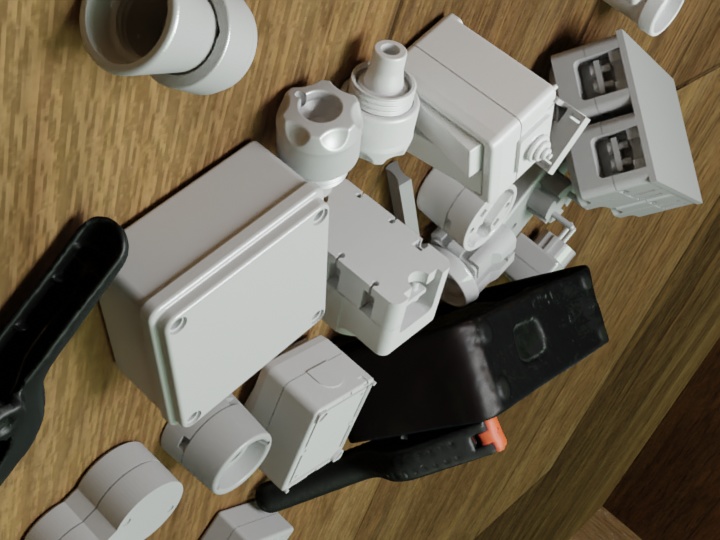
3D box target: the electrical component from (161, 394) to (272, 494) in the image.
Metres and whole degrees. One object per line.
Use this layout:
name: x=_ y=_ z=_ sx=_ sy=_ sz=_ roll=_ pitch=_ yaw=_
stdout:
electrical component: x=-0.089 y=0.108 z=0.679 sx=0.055 sy=0.047 sz=0.055 roll=-41 pitch=156 yaw=-23

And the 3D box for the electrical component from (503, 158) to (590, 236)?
electrical component: x=0.137 y=-0.060 z=0.808 sx=0.083 sy=0.076 sz=0.047 roll=-53 pitch=158 yaw=6

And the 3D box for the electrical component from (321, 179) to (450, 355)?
electrical component: x=0.000 y=0.000 z=0.623 sx=0.050 sy=0.089 sz=0.055 roll=-35 pitch=153 yaw=-34

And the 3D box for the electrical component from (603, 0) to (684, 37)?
electrical component: x=0.199 y=-0.193 z=0.757 sx=0.040 sy=0.046 sz=0.040 roll=-41 pitch=156 yaw=-23

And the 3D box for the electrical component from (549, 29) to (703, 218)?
electrical component: x=0.200 y=-0.101 z=0.808 sx=0.060 sy=0.105 sz=0.186 roll=-14 pitch=172 yaw=26

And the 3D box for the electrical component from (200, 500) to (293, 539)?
electrical component: x=-0.079 y=0.226 z=0.846 sx=0.047 sy=0.077 sz=0.066 roll=-56 pitch=158 yaw=14

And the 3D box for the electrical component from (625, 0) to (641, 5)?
electrical component: x=0.187 y=-0.226 z=0.679 sx=0.083 sy=0.047 sz=0.075 roll=-42 pitch=157 yaw=-20

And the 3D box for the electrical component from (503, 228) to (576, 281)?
electrical component: x=0.172 y=-0.012 z=0.988 sx=0.075 sy=0.047 sz=0.083 roll=-51 pitch=158 yaw=3

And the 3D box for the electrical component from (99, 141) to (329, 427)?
electrical component: x=-0.072 y=0.009 z=0.544 sx=0.109 sy=0.056 sz=0.108 roll=-39 pitch=155 yaw=-26

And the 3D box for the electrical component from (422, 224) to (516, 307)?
electrical component: x=0.076 y=-0.010 z=0.797 sx=0.057 sy=0.058 sz=0.078 roll=-46 pitch=158 yaw=-19

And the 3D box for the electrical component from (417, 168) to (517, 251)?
electrical component: x=0.072 y=-0.049 z=0.741 sx=0.055 sy=0.047 sz=0.055 roll=-41 pitch=156 yaw=-23

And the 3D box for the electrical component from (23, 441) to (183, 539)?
electrical component: x=-0.154 y=0.173 z=0.623 sx=0.138 sy=0.074 sz=0.052 roll=-45 pitch=157 yaw=-12

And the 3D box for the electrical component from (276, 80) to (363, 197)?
electrical component: x=-0.021 y=-0.062 z=0.547 sx=0.043 sy=0.043 sz=0.062 roll=-39 pitch=156 yaw=-27

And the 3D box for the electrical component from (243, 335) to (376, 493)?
electrical component: x=-0.043 y=0.099 z=0.735 sx=0.062 sy=0.061 sz=0.096 roll=-25 pitch=147 yaw=-47

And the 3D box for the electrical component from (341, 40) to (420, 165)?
electrical component: x=0.011 y=-0.090 z=0.564 sx=0.043 sy=0.043 sz=0.062 roll=-34 pitch=151 yaw=-35

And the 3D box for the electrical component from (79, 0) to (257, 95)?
electrical component: x=-0.071 y=-0.091 z=0.405 sx=0.045 sy=0.045 sz=0.055 roll=-57 pitch=157 yaw=15

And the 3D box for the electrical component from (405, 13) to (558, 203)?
electrical component: x=0.064 y=-0.084 z=0.603 sx=0.061 sy=0.096 sz=0.061 roll=-43 pitch=157 yaw=-17

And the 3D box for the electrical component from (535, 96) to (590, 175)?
electrical component: x=0.102 y=-0.102 z=0.687 sx=0.064 sy=0.081 sz=0.042 roll=21 pitch=109 yaw=-43
